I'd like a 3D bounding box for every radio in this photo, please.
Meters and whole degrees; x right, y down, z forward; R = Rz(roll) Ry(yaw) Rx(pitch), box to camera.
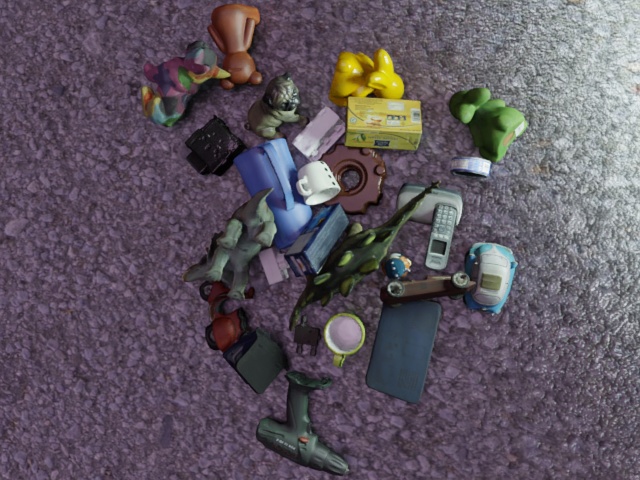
[{"bbox_3d":[0.189,0.240,1.222,0.131,0.073,0.229,13,88,12],"label":"radio"}]

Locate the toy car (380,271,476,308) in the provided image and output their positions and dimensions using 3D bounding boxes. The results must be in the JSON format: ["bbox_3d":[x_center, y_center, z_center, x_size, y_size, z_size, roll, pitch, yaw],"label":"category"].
[{"bbox_3d":[0.228,0.103,1.151,0.202,0.089,0.053,-10,62,3],"label":"toy car"}]

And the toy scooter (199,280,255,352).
[{"bbox_3d":[-0.216,0.175,1.304,0.135,0.075,0.184,-13,80,9],"label":"toy scooter"}]

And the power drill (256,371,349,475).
[{"bbox_3d":[-0.026,0.422,1.256,0.232,0.086,0.207,11,97,14],"label":"power drill"}]

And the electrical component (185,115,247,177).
[{"bbox_3d":[-0.267,-0.226,1.342,0.134,0.058,0.115,-46,78,5],"label":"electrical component"}]

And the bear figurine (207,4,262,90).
[{"bbox_3d":[-0.200,-0.473,1.328,0.120,0.132,0.195,-10,103,11],"label":"bear figurine"}]

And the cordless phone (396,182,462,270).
[{"bbox_3d":[0.239,-0.031,1.223,0.147,0.088,0.184,11,93,11],"label":"cordless phone"}]

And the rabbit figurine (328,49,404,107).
[{"bbox_3d":[0.117,-0.375,1.242,0.173,0.162,0.122,19,78,-6],"label":"rabbit figurine"}]

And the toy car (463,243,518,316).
[{"bbox_3d":[0.369,0.084,1.180,0.109,0.103,0.161,12,87,12],"label":"toy car"}]

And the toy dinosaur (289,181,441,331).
[{"bbox_3d":[0.084,0.036,1.184,0.105,0.198,0.471,41,99,-5],"label":"toy dinosaur"}]

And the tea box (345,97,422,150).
[{"bbox_3d":[0.143,-0.266,1.229,0.170,0.068,0.098,4,61,1],"label":"tea box"}]

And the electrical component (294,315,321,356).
[{"bbox_3d":[-0.029,0.229,1.289,0.063,0.021,0.094,7,87,11],"label":"electrical component"}]

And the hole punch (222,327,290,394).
[{"bbox_3d":[-0.153,0.281,1.268,0.116,0.092,0.142,-45,113,-25],"label":"hole punch"}]

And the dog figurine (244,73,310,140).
[{"bbox_3d":[-0.121,-0.309,1.251,0.172,0.190,0.121,-32,82,9],"label":"dog figurine"}]

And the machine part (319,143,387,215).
[{"bbox_3d":[0.071,-0.144,1.273,0.180,0.056,0.179,-1,88,12],"label":"machine part"}]

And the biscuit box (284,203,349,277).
[{"bbox_3d":[-0.002,-0.004,1.184,0.059,0.203,0.062,-14,116,36],"label":"biscuit box"}]

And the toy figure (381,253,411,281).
[{"bbox_3d":[0.167,0.061,1.193,0.058,0.154,0.064,43,96,8],"label":"toy figure"}]

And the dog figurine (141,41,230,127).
[{"bbox_3d":[-0.324,-0.374,1.298,0.219,0.108,0.191,4,92,34],"label":"dog figurine"}]

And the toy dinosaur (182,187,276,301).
[{"bbox_3d":[-0.171,-0.010,1.203,0.131,0.192,0.404,26,125,-20],"label":"toy dinosaur"}]

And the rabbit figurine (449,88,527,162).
[{"bbox_3d":[0.349,-0.270,1.191,0.170,0.159,0.121,42,105,25],"label":"rabbit figurine"}]
